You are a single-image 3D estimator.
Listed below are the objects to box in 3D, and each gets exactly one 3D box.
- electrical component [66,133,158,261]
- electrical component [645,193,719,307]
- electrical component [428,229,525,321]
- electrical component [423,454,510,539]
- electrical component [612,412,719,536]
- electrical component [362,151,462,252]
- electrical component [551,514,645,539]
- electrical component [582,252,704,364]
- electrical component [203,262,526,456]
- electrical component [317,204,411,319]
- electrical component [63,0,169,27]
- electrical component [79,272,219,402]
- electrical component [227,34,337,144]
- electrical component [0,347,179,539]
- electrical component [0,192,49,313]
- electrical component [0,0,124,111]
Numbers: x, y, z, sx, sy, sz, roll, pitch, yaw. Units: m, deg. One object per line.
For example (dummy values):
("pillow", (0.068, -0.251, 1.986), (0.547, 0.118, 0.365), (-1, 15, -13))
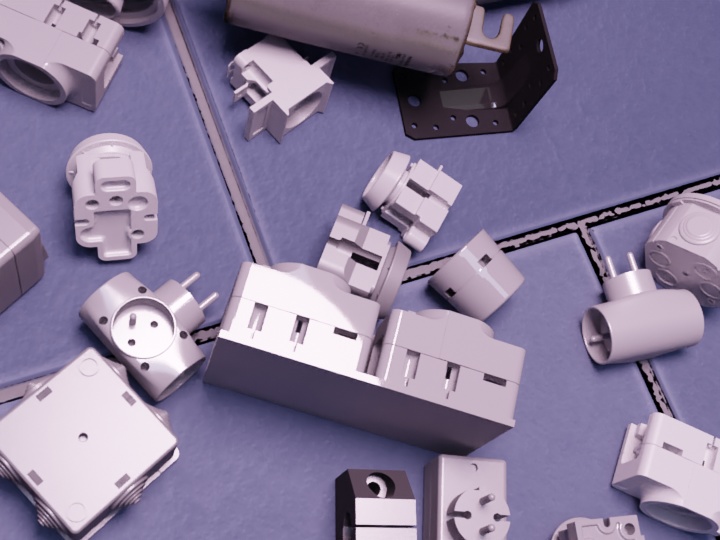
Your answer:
("electrical component", (-0.166, -0.054, 0.721), (0.058, 0.078, 0.057), (-5, 50, -16))
("electrical component", (0.256, -0.015, 0.805), (0.080, 0.080, 0.051), (38, 71, 2))
("electrical component", (0.084, 0.006, 0.768), (0.047, 0.055, 0.055), (46, 66, 2))
("electrical component", (0.073, 0.161, 0.694), (0.047, 0.075, 0.083), (7, 68, -11))
("electrical component", (0.229, 0.147, 0.752), (0.089, 0.050, 0.055), (24, 66, -4))
("electrical component", (0.036, -0.054, 0.784), (0.055, 0.048, 0.066), (34, 65, -8))
("electrical component", (0.155, 0.187, 0.716), (0.066, 0.055, 0.048), (-2, 71, -14))
("electrical component", (0.203, 0.025, 0.796), (0.077, 0.043, 0.079), (-9, 72, -17))
("electrical component", (0.001, 0.058, 0.699), (0.186, 0.105, 0.060), (18, 67, -7))
("electrical component", (0.000, 0.000, 0.748), (0.057, 0.058, 0.078), (22, 65, -2))
("electrical component", (-0.182, -0.213, 0.759), (0.108, 0.108, 0.060), (14, 73, -9))
("electrical component", (-0.130, 0.033, 0.710), (0.079, 0.044, 0.077), (-41, 84, -23))
("electrical component", (-0.060, -0.137, 0.793), (0.081, 0.042, 0.063), (-38, 81, -24))
("electrical component", (-0.172, 0.108, 0.668), (0.099, 0.048, 0.100), (46, 66, 5))
("electrical component", (-0.237, -0.019, 0.674), (0.062, 0.096, 0.061), (43, 66, 4))
("electrical component", (-0.220, -0.155, 0.756), (0.089, 0.050, 0.055), (23, 66, -4))
